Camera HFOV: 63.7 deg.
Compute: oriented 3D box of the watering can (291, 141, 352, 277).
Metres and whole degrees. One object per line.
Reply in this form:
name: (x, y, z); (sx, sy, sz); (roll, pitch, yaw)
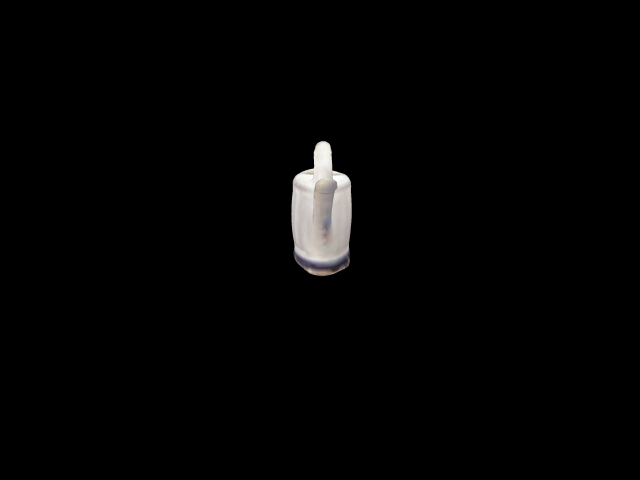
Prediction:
watering can: (0.003, -0.043, 0.850); (0.104, 0.221, 0.352); (0, 17, 0)
